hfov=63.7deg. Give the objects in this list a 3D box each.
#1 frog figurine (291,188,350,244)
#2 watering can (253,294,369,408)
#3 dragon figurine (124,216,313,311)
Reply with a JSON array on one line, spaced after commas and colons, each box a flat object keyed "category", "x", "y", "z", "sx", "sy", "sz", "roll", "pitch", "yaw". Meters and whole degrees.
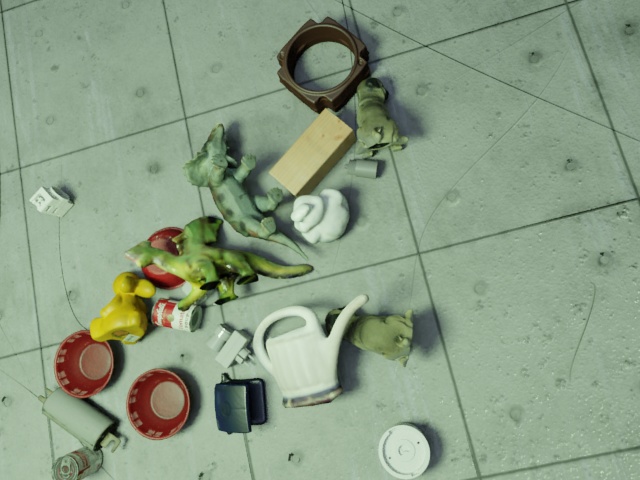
[{"category": "frog figurine", "x": 0.004, "y": -0.060, "z": 1.186, "sx": 0.123, "sy": 0.158, "sz": 0.137, "roll": 38, "pitch": 90, "yaw": 11}, {"category": "watering can", "x": -0.012, "y": 0.247, "z": 1.127, "sx": 0.344, "sy": 0.104, "sz": 0.225, "roll": -21, "pitch": 84, "yaw": 35}, {"category": "dragon figurine", "x": -0.242, "y": 0.028, "z": 1.220, "sx": 0.412, "sy": 0.119, "sz": 0.247, "roll": -9, "pitch": 54, "yaw": -27}]
